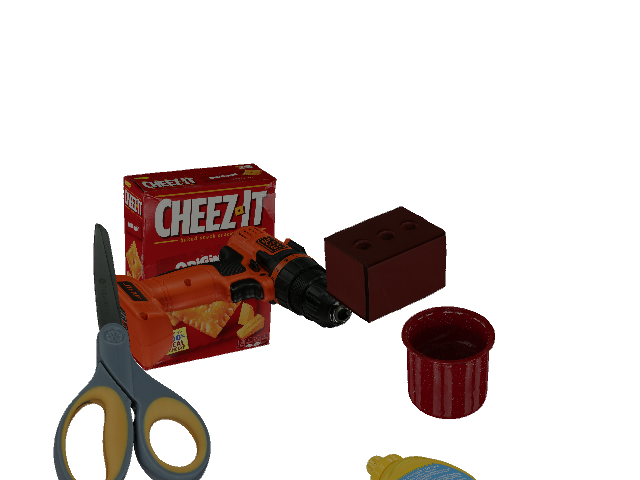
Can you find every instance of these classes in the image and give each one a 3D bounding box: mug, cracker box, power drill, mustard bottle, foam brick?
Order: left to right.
[{"bbox_3d":[-0.137,0.029,1.222,0.163,0.214,0.072,-8,23,-29],"label":"cracker box"},{"bbox_3d":[-0.086,0.052,0.952,0.187,0.057,0.185,-16,25,-28],"label":"power drill"},{"bbox_3d":[0.049,0.017,0.799,0.078,0.051,0.053,-23,36,-29],"label":"foam brick"},{"bbox_3d":[0.104,0.236,0.923,0.096,0.058,0.192,-18,27,-30],"label":"mustard bottle"},{"bbox_3d":[0.137,0.121,1.092,0.093,0.081,0.117,20,40,32],"label":"mug"}]

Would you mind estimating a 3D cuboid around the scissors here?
[{"bbox_3d":[-0.107,0.071,0.643,0.096,0.201,0.016,14,-45,-10],"label":"scissors"}]
